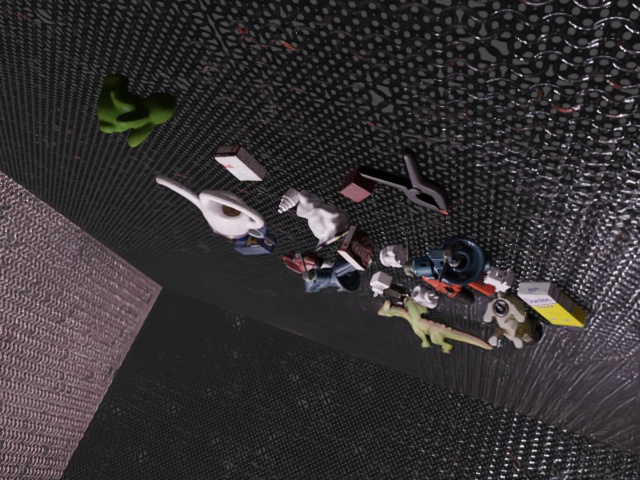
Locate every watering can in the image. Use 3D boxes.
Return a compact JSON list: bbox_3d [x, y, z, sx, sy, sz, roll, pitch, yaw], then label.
[{"bbox_3d":[-0.333,-0.104,1.615,0.348,0.106,0.220,21,159,4],"label":"watering can"}]

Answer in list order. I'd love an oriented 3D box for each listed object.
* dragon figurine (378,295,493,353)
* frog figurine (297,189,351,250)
[{"bbox_3d":[0.389,0.284,1.831,0.409,0.124,0.239,0,142,45],"label":"dragon figurine"},{"bbox_3d":[0.004,-0.070,1.383,0.160,0.123,0.136,61,165,1],"label":"frog figurine"}]
